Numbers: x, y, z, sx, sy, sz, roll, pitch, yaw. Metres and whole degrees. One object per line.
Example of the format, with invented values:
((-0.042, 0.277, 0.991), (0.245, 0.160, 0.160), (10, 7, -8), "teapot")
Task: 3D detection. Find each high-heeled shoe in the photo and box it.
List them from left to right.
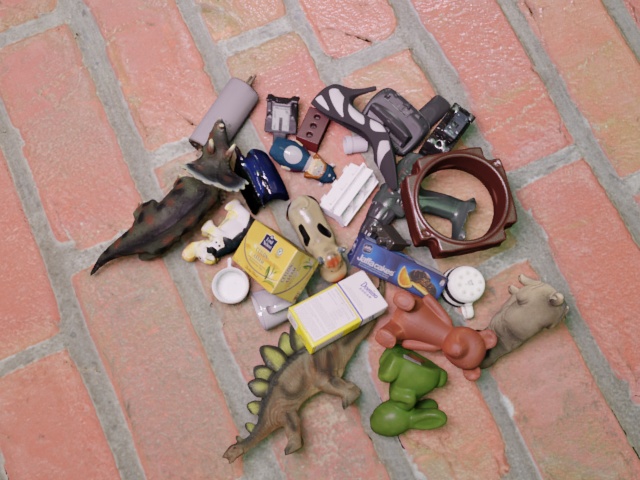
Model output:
((0.072, -0.210, 1.117), (0.145, 0.086, 0.248), (-15, 85, 13), "high-heeled shoe")

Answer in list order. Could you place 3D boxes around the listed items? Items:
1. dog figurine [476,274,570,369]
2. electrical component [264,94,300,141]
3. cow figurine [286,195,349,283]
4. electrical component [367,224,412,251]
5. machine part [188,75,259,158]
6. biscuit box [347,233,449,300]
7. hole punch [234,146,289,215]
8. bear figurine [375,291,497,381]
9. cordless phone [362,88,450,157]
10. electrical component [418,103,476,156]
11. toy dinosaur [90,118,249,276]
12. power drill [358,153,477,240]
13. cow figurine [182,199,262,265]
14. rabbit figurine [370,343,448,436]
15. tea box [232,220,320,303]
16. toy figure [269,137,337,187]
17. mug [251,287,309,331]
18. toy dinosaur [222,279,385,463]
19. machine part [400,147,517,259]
((0.379, 0.175, 1.054), (0.190, 0.172, 0.121), (-42, 72, -17), "dog figurine")
((-0.083, -0.254, 1.174), (0.075, 0.048, 0.119), (2, 118, 1), "electrical component")
((-0.002, -0.003, 1.091), (0.085, 0.127, 0.195), (-26, 79, -5), "cow figurine")
((0.140, -0.006, 1.073), (0.094, 0.021, 0.063), (4, 40, -38), "electrical component")
((-0.207, -0.260, 1.158), (0.079, 0.079, 0.243), (31, 78, 4), "machine part")
((0.156, 0.057, 1.092), (0.203, 0.059, 0.062), (25, 99, -9), "biscuit box")
((-0.119, -0.127, 1.121), (0.092, 0.115, 0.142), (-22, 81, -15), "hole punch")
((0.224, 0.185, 1.022), (0.196, 0.132, 0.120), (32, 103, 25), "bear figurine")
((0.197, -0.289, 1.193), (0.146, 0.088, 0.184), (45, 69, 8), "cordless phone")
((0.268, -0.221, 1.144), (0.058, 0.134, 0.115), (35, 80, 3), "electrical component")
((-0.290, -0.051, 1.046), (0.131, 0.192, 0.405), (45, 81, -11), "toy dinosaur")
((0.212, -0.057, 1.143), (0.207, 0.086, 0.232), (23, 78, 9), "power drill")
((-0.201, 0.001, 1.113), (0.098, 0.068, 0.167), (45, 80, 1), "cow figurine")
((0.167, 0.310, 1.059), (0.159, 0.121, 0.170), (23, 97, -4), "rabbit figurine")
((-0.090, 0.039, 1.048), (0.068, 0.170, 0.098), (29, 91, -40), "tea box")
((-0.034, -0.165, 1.154), (0.154, 0.058, 0.064), (27, 119, -5), "toy figure")
((-0.074, 0.123, 1.076), (0.107, 0.109, 0.081), (-22, 84, -18), "mug")
((-0.008, 0.249, 1.052), (0.471, 0.105, 0.198), (-37, 78, -20), "toy dinosaur")
((0.272, -0.073, 1.064), (0.201, 0.087, 0.201), (-11, 77, -2), "machine part")
